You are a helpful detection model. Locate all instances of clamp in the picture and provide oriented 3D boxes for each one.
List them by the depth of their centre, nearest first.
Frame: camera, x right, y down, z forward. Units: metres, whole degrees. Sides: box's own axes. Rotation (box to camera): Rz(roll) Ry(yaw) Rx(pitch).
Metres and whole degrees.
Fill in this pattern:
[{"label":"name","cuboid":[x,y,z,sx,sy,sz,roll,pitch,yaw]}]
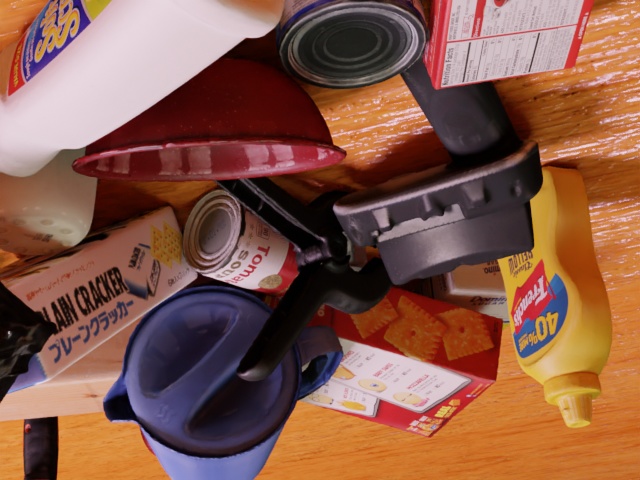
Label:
[{"label":"clamp","cuboid":[-0.005,0.001,0.784,0.036,0.164,0.209,-18,177,41]}]

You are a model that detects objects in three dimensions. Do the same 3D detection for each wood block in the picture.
[{"label":"wood block","cuboid":[-0.254,0.105,0.954,0.206,0.090,0.091,-5,154,-3]}]

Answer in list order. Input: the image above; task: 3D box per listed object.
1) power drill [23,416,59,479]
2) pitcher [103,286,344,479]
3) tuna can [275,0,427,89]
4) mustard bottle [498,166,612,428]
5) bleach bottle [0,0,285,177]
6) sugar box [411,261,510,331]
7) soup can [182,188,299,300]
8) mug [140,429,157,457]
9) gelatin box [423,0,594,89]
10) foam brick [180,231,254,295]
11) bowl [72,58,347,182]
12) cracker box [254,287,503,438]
[{"label":"power drill","cuboid":[-0.280,0.222,1.083,0.057,0.187,0.185,-1,153,-13]},{"label":"pitcher","cuboid":[-0.078,0.137,0.890,0.149,0.145,0.243,24,157,5]},{"label":"tuna can","cuboid":[0.017,-0.121,0.601,0.086,0.034,0.086,-5,155,-3]},{"label":"mustard bottle","cuboid":[0.179,0.047,0.811,0.058,0.191,0.096,5,153,-22]},{"label":"bleach bottle","cuboid":[-0.118,-0.093,0.549,0.068,0.102,0.251,24,142,-33]},{"label":"sugar box","cuboid":[0.130,0.067,1.017,0.093,0.048,0.176,4,150,-18]},{"label":"soup can","cuboid":[-0.046,0.006,0.818,0.069,0.068,0.102,-26,148,35]},{"label":"mug","cuboid":[-0.141,0.193,1.186,0.082,0.093,0.117,-13,-169,26]},{"label":"gelatin box","cuboid":[0.106,-0.126,0.602,0.089,0.030,0.073,-9,146,-6]},{"label":"foam brick","cuboid":[-0.094,0.029,0.874,0.053,0.051,0.078,-15,154,18]},{"label":"bowl","cuboid":[-0.066,-0.070,0.631,0.162,0.055,0.162,-3,177,0]},{"label":"cracker box","cuboid":[0.035,0.099,0.972,0.213,0.072,0.164,17,150,-7]}]
